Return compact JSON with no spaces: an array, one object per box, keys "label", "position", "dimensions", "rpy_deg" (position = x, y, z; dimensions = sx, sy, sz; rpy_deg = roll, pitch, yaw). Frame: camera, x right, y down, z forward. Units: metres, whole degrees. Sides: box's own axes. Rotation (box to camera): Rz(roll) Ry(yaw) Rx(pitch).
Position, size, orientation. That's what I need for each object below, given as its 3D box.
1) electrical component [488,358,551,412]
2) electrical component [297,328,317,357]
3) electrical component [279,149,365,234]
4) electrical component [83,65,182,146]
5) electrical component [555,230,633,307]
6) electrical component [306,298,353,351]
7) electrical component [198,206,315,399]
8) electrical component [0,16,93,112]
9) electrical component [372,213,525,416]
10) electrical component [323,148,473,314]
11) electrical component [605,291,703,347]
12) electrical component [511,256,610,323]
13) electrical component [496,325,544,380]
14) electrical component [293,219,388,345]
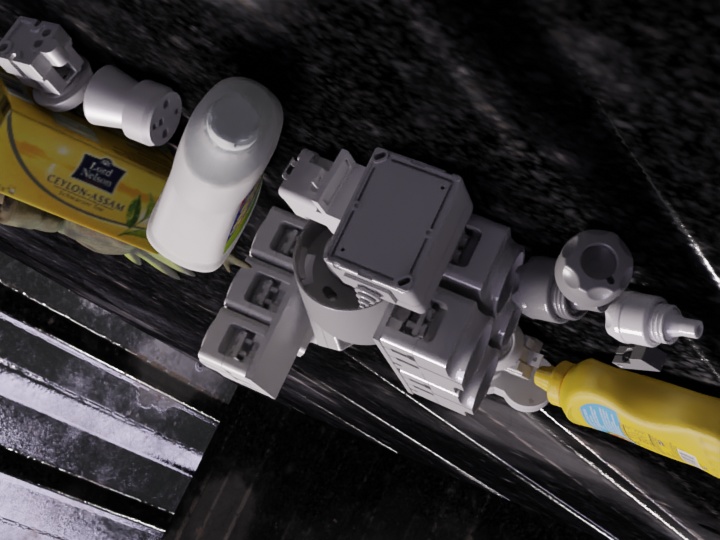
[{"label":"electrical component","position":[0.123,0.089,1.041],"dimensions":[0.138,0.052,0.073],"rpy_deg":[23,168,13]},{"label":"electrical component","position":[-0.058,0.041,1.125],"dimensions":[0.056,0.089,0.050],"rpy_deg":[27,168,-3]},{"label":"electrical component","position":[-0.018,-0.051,0.748],"dimensions":[0.064,0.042,0.081],"rpy_deg":[23,166,26]},{"label":"electrical component","position":[-0.161,-0.116,0.765],"dimensions":[0.055,0.045,0.045],"rpy_deg":[22,168,16]},{"label":"electrical component","position":[0.139,0.002,0.648],"dimensions":[0.043,0.043,0.062],"rpy_deg":[24,169,7]},{"label":"electrical component","position":[0.008,0.033,0.942],"dimensions":[0.076,0.083,0.047],"rpy_deg":[8,121,55]},{"label":"electrical component","position":[-0.081,0.029,0.968],"dimensions":[0.062,0.150,0.089],"rpy_deg":[22,168,16]},{"label":"electrical component","position":[-0.223,-0.146,0.769],"dimensions":[0.066,0.048,0.055],"rpy_deg":[18,159,32]},{"label":"electrical component","position":[0.073,0.036,0.784],"dimensions":[0.060,0.105,0.186],"rpy_deg":[23,168,16]},{"label":"electrical component","position":[0.024,-0.017,0.678],"dimensions":[0.062,0.096,0.061],"rpy_deg":[22,169,20]},{"label":"electrical component","position":[0.192,0.034,0.697],"dimensions":[0.061,0.035,0.035],"rpy_deg":[10,161,45]},{"label":"electrical component","position":[0.135,0.015,0.711],"dimensions":[0.062,0.043,0.043],"rpy_deg":[11,162,45]},{"label":"electrical component","position":[0.129,0.069,0.961],"dimensions":[0.066,0.048,0.055],"rpy_deg":[19,174,32]},{"label":"electrical component","position":[0.000,0.000,0.804],"dimensions":[0.099,0.099,0.064],"rpy_deg":[22,162,20]}]
